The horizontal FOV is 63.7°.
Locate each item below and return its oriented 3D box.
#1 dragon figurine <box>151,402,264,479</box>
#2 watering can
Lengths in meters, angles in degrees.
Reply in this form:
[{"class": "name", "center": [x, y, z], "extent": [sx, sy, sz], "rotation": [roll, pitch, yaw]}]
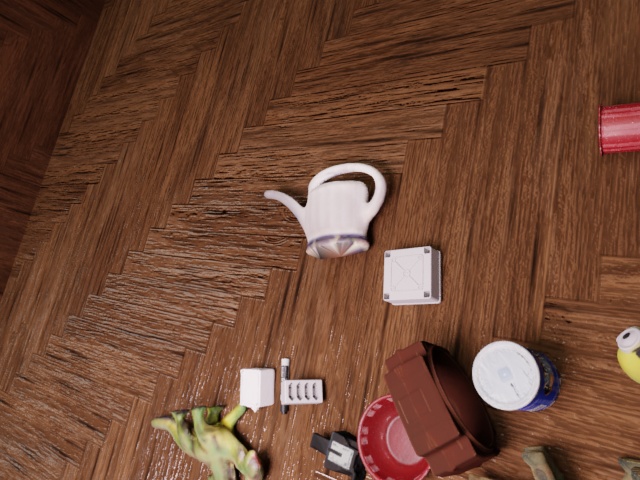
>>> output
[{"class": "dragon figurine", "center": [-0.269, 0.515, 1.210], "extent": [0.405, 0.122, 0.246], "rotation": [-25, 67, 38]}, {"class": "watering can", "center": [0.004, -0.061, 1.219], "extent": [0.345, 0.103, 0.228], "rotation": [-11, 67, 33]}]
